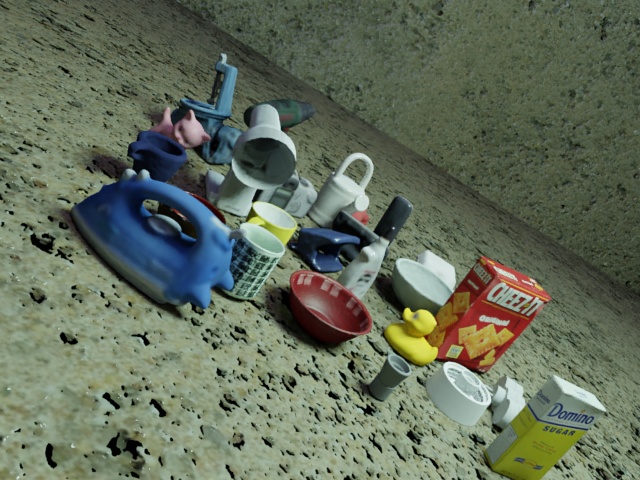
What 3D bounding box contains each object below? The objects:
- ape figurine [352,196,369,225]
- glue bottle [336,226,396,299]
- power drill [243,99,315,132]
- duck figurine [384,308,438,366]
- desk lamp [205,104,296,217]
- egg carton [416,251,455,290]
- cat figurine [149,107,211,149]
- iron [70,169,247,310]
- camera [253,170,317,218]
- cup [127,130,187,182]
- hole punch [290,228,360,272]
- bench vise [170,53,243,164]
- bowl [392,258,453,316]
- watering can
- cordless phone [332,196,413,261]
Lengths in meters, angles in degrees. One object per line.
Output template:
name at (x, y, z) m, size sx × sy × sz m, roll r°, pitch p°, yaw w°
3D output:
ape figurine at (0.097, -0.077, 1.483) m, size 0.077 × 0.092 × 0.076 m, roll 36°, pitch 21°, yaw 8°
glue bottle at (0.092, 0.043, 1.092) m, size 0.078 × 0.173 × 0.037 m, roll 7°, pitch 33°, yaw -50°
power drill at (-0.120, -0.250, 1.379) m, size 0.075 × 0.208 × 0.230 m, roll 40°, pitch 21°, yaw 17°
duck figurine at (0.182, 0.173, 1.062) m, size 0.104 × 0.086 × 0.078 m, roll 41°, pitch 22°, yaw 19°
desk lamp at (-0.139, -0.154, 1.131) m, size 0.118 × 0.213 × 0.203 m, roll 23°, pitch 23°, yaw -26°
egg carton at (0.280, 0.088, 1.419) m, size 0.107 × 0.069 × 0.150 m, roll 33°, pitch 21°, yaw -1°
cat figurine at (-0.294, -0.226, 1.199) m, size 0.127 × 0.117 × 0.067 m, roll 42°, pitch 22°, yaw 21°
iron at (-0.227, -0.021, 0.809) m, size 0.258 × 0.141 × 0.119 m, roll 35°, pitch 21°, yaw 4°
camera at (-0.091, -0.136, 1.322) m, size 0.144 × 0.100 × 0.136 m, roll 15°, pitch 27°, yaw -40°
cup at (-0.302, -0.132, 1.008) m, size 0.091 × 0.095 × 0.118 m, roll 40°, pitch 22°, yaw 18°
hole punch at (0.011, 0.004, 1.176) m, size 0.101 × 0.091 × 0.109 m, roll 44°, pitch 23°, yaw 26°
bench vise at (-0.223, -0.298, 1.317) m, size 0.207 × 0.219 × 0.121 m, roll 33°, pitch 20°, yaw -1°
bowl at (0.218, 0.118, 1.252) m, size 0.168 × 0.074 × 0.167 m, roll 29°, pitch 21°, yaw -12°
watering can at (0.063, -0.117, 1.376) m, size 0.101 × 0.194 × 0.172 m, roll 5°, pitch 35°, yaw -52°
cordless phone at (0.116, -0.040, 1.296) m, size 0.147 × 0.185 × 0.094 m, roll 38°, pitch 21°, yaw 11°
